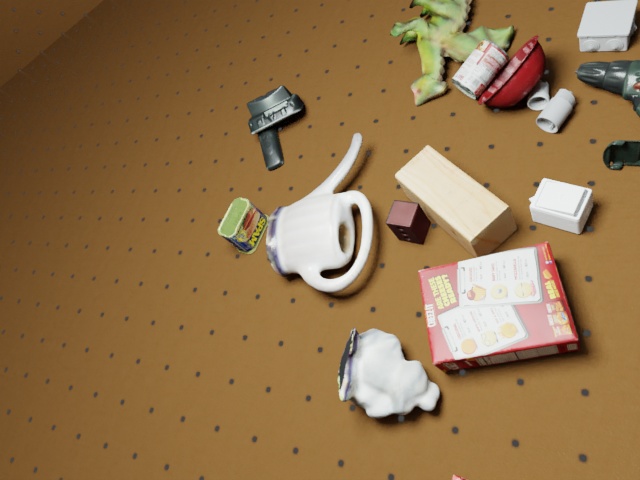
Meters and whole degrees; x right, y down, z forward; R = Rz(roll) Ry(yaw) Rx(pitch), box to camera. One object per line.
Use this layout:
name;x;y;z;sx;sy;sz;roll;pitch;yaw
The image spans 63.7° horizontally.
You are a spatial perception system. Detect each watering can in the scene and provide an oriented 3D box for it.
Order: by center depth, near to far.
watering can;0.003;-0.053;1.050;0.223;0.102;0.355;-11;58;24

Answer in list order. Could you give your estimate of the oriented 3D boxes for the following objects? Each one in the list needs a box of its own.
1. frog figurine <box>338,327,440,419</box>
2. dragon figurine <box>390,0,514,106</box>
frog figurine;0.113;0.223;0.848;0.159;0.120;0.140;15;56;-4
dragon figurine;0.316;-0.478;1.160;0.245;0.120;0.412;36;84;21
